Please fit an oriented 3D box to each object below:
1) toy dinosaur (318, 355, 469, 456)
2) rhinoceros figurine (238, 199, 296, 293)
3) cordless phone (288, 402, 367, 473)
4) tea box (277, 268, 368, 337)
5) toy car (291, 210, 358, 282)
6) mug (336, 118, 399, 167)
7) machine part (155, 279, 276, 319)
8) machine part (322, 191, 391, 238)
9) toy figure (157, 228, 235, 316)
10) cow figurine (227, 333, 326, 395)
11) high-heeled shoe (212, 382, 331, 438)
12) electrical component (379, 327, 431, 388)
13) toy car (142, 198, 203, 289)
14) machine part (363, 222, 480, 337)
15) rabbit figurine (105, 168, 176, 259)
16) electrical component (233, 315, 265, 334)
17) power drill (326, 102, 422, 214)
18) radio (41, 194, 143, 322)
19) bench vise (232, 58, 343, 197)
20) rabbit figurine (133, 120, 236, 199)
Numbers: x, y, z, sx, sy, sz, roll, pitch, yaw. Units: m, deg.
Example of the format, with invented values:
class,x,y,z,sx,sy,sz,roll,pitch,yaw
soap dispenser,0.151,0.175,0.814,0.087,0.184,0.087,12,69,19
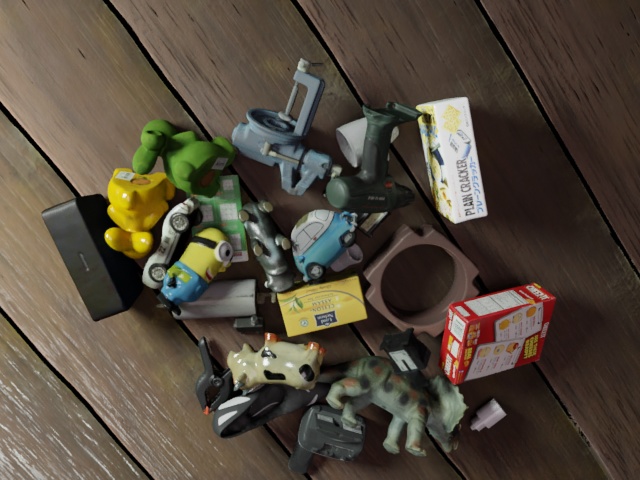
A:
class,x,y,z,sx,sy,sz,roll,pitch,yaw
toy dinosaur,0.142,0.319,1.131,0.405,0.131,0.192,33,57,3
rhinoceros figurine,-0.106,0.013,1.060,0.073,0.112,0.190,-23,89,-18
cordless phone,0.013,0.461,1.189,0.147,0.089,0.184,18,113,-7
tea box,0.004,0.127,1.109,0.170,0.068,0.098,-15,102,0
toy car,-0.002,-0.003,1.048,0.103,0.109,0.161,38,115,-12
mug,0.101,-0.190,1.036,0.107,0.081,0.109,-31,98,-5
machine part,-0.211,0.120,1.096,0.243,0.079,0.079,-4,103,-1
machine part,0.071,-0.070,1.084,0.139,0.039,0.084,36,107,-11
toy figure,-0.242,0.055,1.037,0.089,0.082,0.180,41,76,-1
cow figurine,-0.096,0.257,1.090,0.195,0.085,0.127,7,66,14
high-heeled shoe,-0.096,0.346,1.115,0.249,0.145,0.086,-10,104,2
electrical component,0.182,0.237,1.077,0.075,0.048,0.119,-26,111,39
toy car,-0.291,0.006,1.061,0.056,0.073,0.201,28,106,3
machine part,0.204,0.081,1.097,0.201,0.087,0.201,40,99,-11
rabbit figurine,-0.347,-0.033,1.033,0.122,0.162,0.173,6,121,-16
electrical component,-0.146,0.175,1.107,0.063,0.094,0.021,-2,67,-2
power drill,0.117,-0.144,0.985,0.232,0.086,0.207,-13,132,-40
radio,-0.431,0.027,1.039,0.073,0.131,0.229,-18,103,3
bench vise,-0.043,-0.208,0.998,0.224,0.129,0.240,26,117,8
rabbit figurine,-0.275,-0.158,1.000,0.170,0.159,0.121,37,118,16
